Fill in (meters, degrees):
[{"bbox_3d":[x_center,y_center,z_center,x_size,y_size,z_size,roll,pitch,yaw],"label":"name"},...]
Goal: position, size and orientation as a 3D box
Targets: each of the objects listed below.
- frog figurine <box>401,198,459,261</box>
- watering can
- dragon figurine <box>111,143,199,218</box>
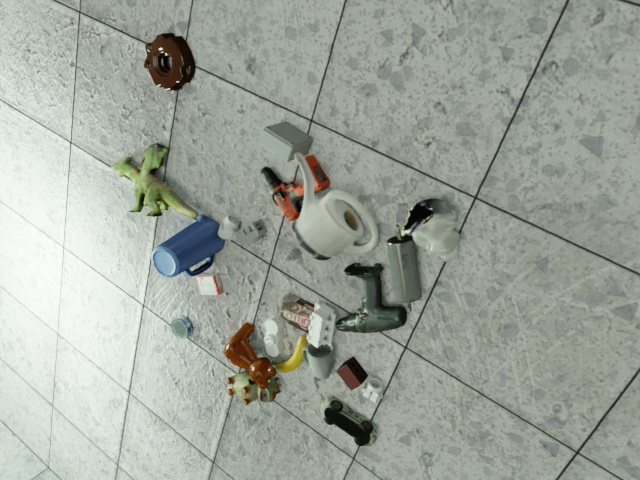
[{"bbox_3d":[0.300,-0.027,1.312,0.158,0.135,0.125,31,27,-23],"label":"frog figurine"},{"bbox_3d":[0.004,-0.072,1.436,0.221,0.345,0.106,-38,15,33],"label":"watering can"},{"bbox_3d":[-0.566,-0.211,1.773,0.411,0.241,0.123,8,12,28],"label":"dragon figurine"}]
